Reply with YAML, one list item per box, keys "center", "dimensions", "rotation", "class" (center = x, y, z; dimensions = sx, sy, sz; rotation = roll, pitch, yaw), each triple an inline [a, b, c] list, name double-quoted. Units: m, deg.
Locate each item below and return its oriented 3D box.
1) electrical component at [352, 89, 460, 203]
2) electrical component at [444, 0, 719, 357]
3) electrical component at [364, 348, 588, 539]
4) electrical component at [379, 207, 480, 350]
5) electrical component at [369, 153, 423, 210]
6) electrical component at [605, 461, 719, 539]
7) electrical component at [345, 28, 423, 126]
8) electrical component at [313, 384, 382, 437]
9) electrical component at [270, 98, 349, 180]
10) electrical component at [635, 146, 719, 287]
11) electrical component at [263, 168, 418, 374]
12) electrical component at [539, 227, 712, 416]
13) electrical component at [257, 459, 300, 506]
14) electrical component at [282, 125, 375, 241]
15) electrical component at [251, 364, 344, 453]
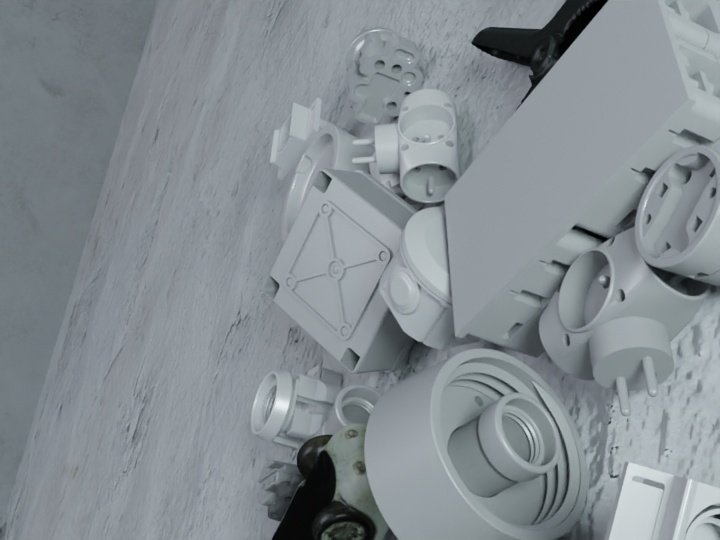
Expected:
- center: [0.033, -0.091, 0.795]
  dimensions: [0.044, 0.079, 0.077]
  rotation: [77, -169, -51]
  class: "electrical component"
- center: [0.121, -0.049, 0.560]
  dimensions: [0.186, 0.060, 0.105]
  rotation: [-51, 29, 42]
  class: "electrical component"
- center: [0.063, 0.090, 0.526]
  dimensions: [0.060, 0.108, 0.108]
  rotation: [-40, 36, 42]
  class: "electrical component"
- center: [0.055, 0.005, 0.652]
  dimensions: [0.080, 0.080, 0.051]
  rotation: [-93, 25, -44]
  class: "electrical component"
- center: [0.030, -0.070, 0.832]
  dimensions: [0.040, 0.040, 0.046]
  rotation: [-55, 31, 35]
  class: "electrical component"
- center: [0.118, 0.140, 0.398]
  dimensions: [0.063, 0.079, 0.121]
  rotation: [101, -174, -83]
  class: "electrical component"
- center: [0.018, -0.172, 0.925]
  dimensions: [0.078, 0.058, 0.057]
  rotation: [-57, 28, 32]
  class: "electrical component"
- center: [-0.009, 0.116, 0.768]
  dimensions: [0.065, 0.044, 0.044]
  rotation: [125, 155, -45]
  class: "electrical component"
- center: [-0.047, -0.120, 1.030]
  dimensions: [0.081, 0.064, 0.042]
  rotation: [-46, 31, 47]
  class: "electrical component"
- center: [0.156, -0.020, 0.467]
  dimensions: [0.055, 0.047, 0.055]
  rotation: [-51, 29, 42]
  class: "electrical component"
- center: [0.000, 0.000, 0.758]
  dimensions: [0.109, 0.056, 0.108]
  rotation: [40, 113, 32]
  class: "electrical component"
- center: [0.125, 0.030, 0.505]
  dimensions: [0.077, 0.044, 0.079]
  rotation: [-49, 30, 44]
  class: "electrical component"
- center: [-0.051, 0.166, 0.818]
  dimensions: [0.040, 0.046, 0.040]
  rotation: [-48, 33, 45]
  class: "electrical component"
- center: [-0.016, -0.062, 0.908]
  dimensions: [0.108, 0.060, 0.108]
  rotation: [-51, 29, 42]
  class: "electrical component"
- center: [-0.050, 0.111, 0.848]
  dimensions: [0.058, 0.057, 0.078]
  rotation: [-36, 40, 56]
  class: "electrical component"
